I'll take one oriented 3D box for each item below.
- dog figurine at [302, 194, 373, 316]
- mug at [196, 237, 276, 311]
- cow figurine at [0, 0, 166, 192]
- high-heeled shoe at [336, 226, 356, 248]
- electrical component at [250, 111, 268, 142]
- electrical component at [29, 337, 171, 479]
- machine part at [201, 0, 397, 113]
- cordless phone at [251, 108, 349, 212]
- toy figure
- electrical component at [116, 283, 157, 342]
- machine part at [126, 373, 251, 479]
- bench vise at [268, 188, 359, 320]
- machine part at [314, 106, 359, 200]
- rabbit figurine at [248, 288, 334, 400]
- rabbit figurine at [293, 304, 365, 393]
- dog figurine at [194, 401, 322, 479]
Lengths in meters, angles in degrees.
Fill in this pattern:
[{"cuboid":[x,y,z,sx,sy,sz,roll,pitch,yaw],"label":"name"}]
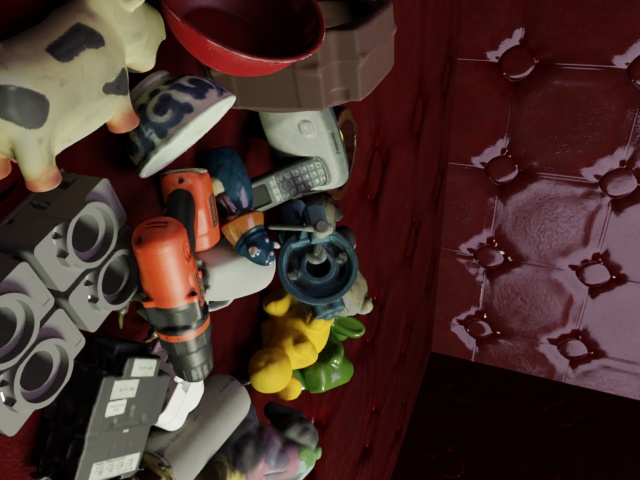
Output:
[{"cuboid":[0.029,0.026,0.961,0.121,0.172,0.190,-47,151,-74],"label":"dog figurine"},{"cuboid":[-0.126,0.045,0.688,0.107,0.081,0.109,-12,140,-58],"label":"mug"},{"cuboid":[-0.190,-0.138,0.409,0.195,0.086,0.127,-58,157,-44],"label":"cow figurine"},{"cuboid":[0.012,0.091,1.127,0.145,0.086,0.248,-115,-133,-68],"label":"high-heeled shoe"},{"cuboid":[-0.059,-0.168,0.767,0.075,0.048,0.119,-36,135,-38],"label":"electrical component"},{"cuboid":[-0.209,0.165,0.531,0.114,0.058,0.134,44,58,-69],"label":"electrical component"},{"cuboid":[-0.022,-0.223,0.639,0.201,0.201,0.087,-55,145,-50],"label":"machine part"},{"cuboid":[-0.063,-0.110,0.705,0.089,0.184,0.146,55,-11,49],"label":"cordless phone"},{"cuboid":[-0.098,-0.037,0.653,0.064,0.058,0.154,-18,84,-33],"label":"toy figure"},{"cuboid":[-0.183,0.064,0.578,0.102,0.045,0.078,64,12,-62],"label":"electrical component"},{"cuboid":[-0.160,0.242,0.674,0.243,0.079,0.079,-42,138,-61],"label":"machine part"},{"cuboid":[-0.012,0.000,0.793,0.240,0.129,0.223,102,-20,-71],"label":"bench vise"},{"cuboid":[0.021,-0.162,1.006,0.179,0.056,0.179,11,90,-71],"label":"machine part"},{"cuboid":[-0.066,0.182,0.863,0.173,0.122,0.162,-52,162,-57],"label":"rabbit figurine"},{"cuboid":[0.007,0.186,1.010,0.159,0.121,0.170,-9,84,-30],"label":"rabbit figurine"},{"cuboid":[-0.096,0.316,0.739,0.219,0.192,0.108,-73,176,-80],"label":"dog figurine"}]
